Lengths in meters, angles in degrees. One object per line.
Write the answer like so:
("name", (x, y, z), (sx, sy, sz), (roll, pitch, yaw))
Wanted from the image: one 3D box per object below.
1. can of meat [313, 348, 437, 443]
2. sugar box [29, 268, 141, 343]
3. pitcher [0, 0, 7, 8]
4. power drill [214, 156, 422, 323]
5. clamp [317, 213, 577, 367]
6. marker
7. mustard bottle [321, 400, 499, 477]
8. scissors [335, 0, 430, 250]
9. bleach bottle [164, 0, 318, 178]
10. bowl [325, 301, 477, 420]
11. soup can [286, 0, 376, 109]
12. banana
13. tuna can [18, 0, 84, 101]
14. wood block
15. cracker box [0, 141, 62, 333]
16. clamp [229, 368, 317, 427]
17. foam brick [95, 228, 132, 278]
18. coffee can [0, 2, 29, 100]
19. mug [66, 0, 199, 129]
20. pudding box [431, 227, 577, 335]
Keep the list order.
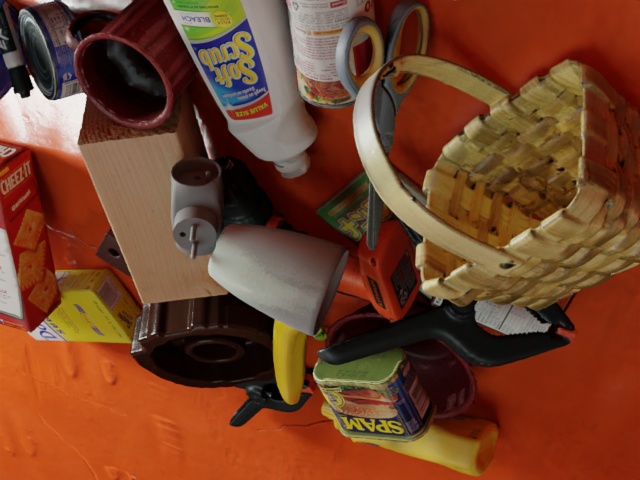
("can of meat", (0.053, 0.149, 1.053), (0.102, 0.057, 0.084), (-2, 131, 34))
("sugar box", (-0.304, 0.081, 1.299), (0.177, 0.048, 0.093), (-5, 130, 34))
("pitcher", (-0.248, -0.257, 0.824), (0.243, 0.144, 0.149), (-28, 93, 51))
("power drill", (-0.007, 0.001, 0.993), (0.188, 0.057, 0.184), (15, 150, 31))
("clamp", (0.108, 0.058, 0.888), (0.210, 0.164, 0.036), (25, 176, -4))
("marker", (-0.282, -0.187, 0.959), (0.020, 0.020, 0.121), (-10, 99, 39))
("mustard bottle", (0.091, 0.204, 1.159), (0.192, 0.096, 0.058), (12, 95, 23))
("scissors", (0.035, -0.085, 0.811), (0.016, 0.096, 0.202), (30, 111, 43))
("bleach bottle", (-0.053, -0.150, 0.868), (0.103, 0.068, 0.250), (5, 139, 29))
("bowl", (0.089, 0.110, 1.077), (0.162, 0.055, 0.162), (17, 141, 14))
("soup can", (0.009, -0.161, 0.810), (0.069, 0.068, 0.102), (12, 138, 21))
("banana", (-0.026, 0.101, 1.052), (0.037, 0.069, 0.198), (-3, 154, -9))
("tuna can", (-0.236, -0.168, 0.948), (0.086, 0.033, 0.086), (43, 144, 42))
("wood block", (-0.148, -0.045, 1.003), (0.091, 0.090, 0.206), (-8, 135, 6))
("cracker box", (-0.388, -0.014, 1.193), (0.164, 0.072, 0.214), (13, 127, 20))
("clamp", (-0.079, 0.168, 1.263), (0.172, 0.039, 0.120), (-21, 125, 38))
("foam brick", (-0.189, 0.009, 1.139), (0.078, 0.051, 0.053), (33, 143, -5))
("coffee can", (-0.342, -0.153, 0.979), (0.103, 0.140, 0.103), (17, 141, 14))
("mug", (-0.157, -0.159, 0.901), (0.117, 0.081, 0.093), (25, 139, 7))
("pudding box", (0.165, 0.037, 0.941), (0.113, 0.039, 0.090), (24, 127, 4))
